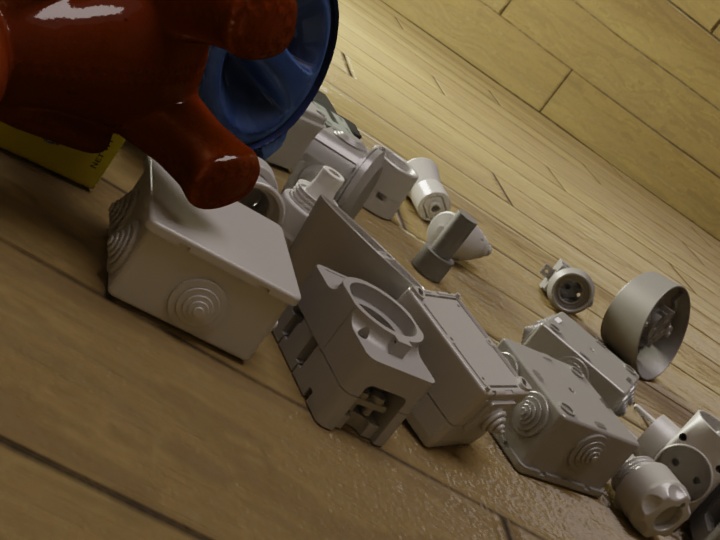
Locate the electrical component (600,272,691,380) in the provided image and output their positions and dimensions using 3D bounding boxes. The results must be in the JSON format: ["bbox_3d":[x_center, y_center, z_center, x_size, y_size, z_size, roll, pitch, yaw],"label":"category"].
[{"bbox_3d":[0.296,0.054,1.098,0.099,0.099,0.064,17,20,-49],"label":"electrical component"}]

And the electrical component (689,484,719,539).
[{"bbox_3d":[0.288,0.185,0.787,0.089,0.061,0.150,37,17,0],"label":"electrical component"}]

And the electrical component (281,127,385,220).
[{"bbox_3d":[-0.020,-0.065,0.806,0.051,0.080,0.080,33,16,4],"label":"electrical component"}]

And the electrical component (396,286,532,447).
[{"bbox_3d":[0.051,0.065,0.644,0.062,0.061,0.096,9,40,-57],"label":"electrical component"}]

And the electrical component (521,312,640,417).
[{"bbox_3d":[0.170,0.080,0.851,0.100,0.048,0.100,41,17,14],"label":"electrical component"}]

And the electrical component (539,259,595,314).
[{"bbox_3d":[0.217,0.019,1.116,0.066,0.048,0.055,37,9,-1],"label":"electrical component"}]

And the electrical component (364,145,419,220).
[{"bbox_3d":[0.021,-0.081,0.984,0.055,0.047,0.055,33,17,-12],"label":"electrical component"}]

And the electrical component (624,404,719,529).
[{"bbox_3d":[0.221,0.131,0.771,0.079,0.077,0.044,43,18,22],"label":"electrical component"}]

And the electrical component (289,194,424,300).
[{"bbox_3d":[0.000,0.000,0.698,0.099,0.064,0.099,33,17,-12],"label":"electrical component"}]

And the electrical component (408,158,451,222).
[{"bbox_3d":[0.067,-0.079,1.085,0.044,0.044,0.065,27,24,-31],"label":"electrical component"}]

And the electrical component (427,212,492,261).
[{"bbox_3d":[0.097,-0.028,1.007,0.078,0.040,0.040,19,25,-46],"label":"electrical component"}]

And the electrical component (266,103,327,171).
[{"bbox_3d":[-0.100,-0.143,0.894,0.109,0.056,0.108,15,27,-51],"label":"electrical component"}]

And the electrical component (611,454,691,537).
[{"bbox_3d":[0.192,0.147,0.728,0.043,0.043,0.062,25,19,-34],"label":"electrical component"}]

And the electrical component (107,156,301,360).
[{"bbox_3d":[-0.085,-0.006,0.570,0.100,0.048,0.099,29,18,-24],"label":"electrical component"}]

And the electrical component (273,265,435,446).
[{"bbox_3d":[-0.003,0.043,0.593,0.050,0.055,0.089,25,21,-35],"label":"electrical component"}]

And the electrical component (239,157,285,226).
[{"bbox_3d":[-0.075,-0.048,0.709,0.045,0.045,0.055,29,18,-25],"label":"electrical component"}]

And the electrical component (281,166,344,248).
[{"bbox_3d":[-0.035,-0.043,0.744,0.043,0.062,0.043,33,17,-12],"label":"electrical component"}]

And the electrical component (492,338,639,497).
[{"bbox_3d":[0.128,0.097,0.722,0.100,0.048,0.099,23,22,-37],"label":"electrical component"}]
